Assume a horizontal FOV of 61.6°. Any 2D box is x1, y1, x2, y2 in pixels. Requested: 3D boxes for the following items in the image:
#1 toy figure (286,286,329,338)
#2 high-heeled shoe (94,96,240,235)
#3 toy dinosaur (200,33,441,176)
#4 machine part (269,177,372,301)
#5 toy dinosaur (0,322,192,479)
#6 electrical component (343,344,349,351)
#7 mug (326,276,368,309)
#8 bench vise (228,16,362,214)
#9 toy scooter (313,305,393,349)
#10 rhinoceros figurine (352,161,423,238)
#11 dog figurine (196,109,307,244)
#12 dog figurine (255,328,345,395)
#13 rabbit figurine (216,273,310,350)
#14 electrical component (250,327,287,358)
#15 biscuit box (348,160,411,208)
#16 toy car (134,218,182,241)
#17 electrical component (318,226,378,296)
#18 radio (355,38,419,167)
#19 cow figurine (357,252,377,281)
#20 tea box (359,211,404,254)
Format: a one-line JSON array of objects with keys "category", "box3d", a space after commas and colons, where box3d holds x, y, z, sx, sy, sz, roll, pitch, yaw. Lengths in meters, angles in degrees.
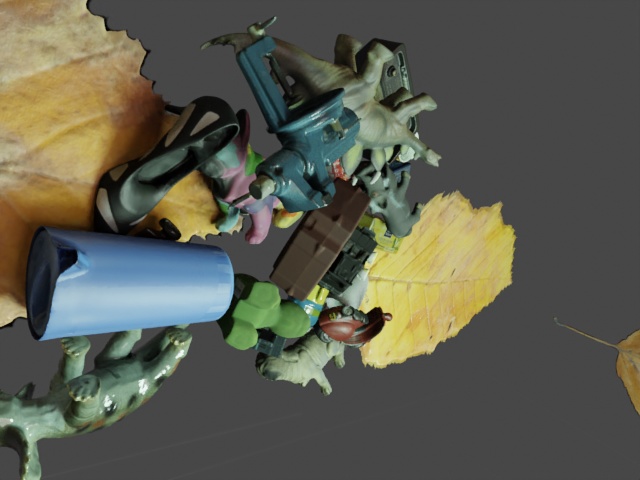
[{"category": "toy figure", "box3d": [-0.024, 0.117, 1.136, 0.089, 0.082, 0.180, 28, 83, -77]}, {"category": "high-heeled shoe", "box3d": [-0.197, -0.075, 0.695, 0.086, 0.145, 0.248, 23, 93, -56]}, {"category": "toy dinosaur", "box3d": [0.038, -0.222, 0.862, 0.471, 0.105, 0.198, 29, 91, -33]}, {"category": "machine part", "box3d": [-0.002, -0.003, 0.983, 0.201, 0.087, 0.201, -55, -178, 38]}, {"category": "toy dinosaur", "box3d": [-0.315, 0.214, 0.789, 0.404, 0.131, 0.192, -11, 139, -58]}, {"category": "electrical component", "box3d": [0.053, 0.238, 1.367, 0.078, 0.045, 0.102, -4, 118, -20]}, {"category": "mug", "box3d": [0.066, 0.112, 1.262, 0.107, 0.081, 0.109, -56, 143, -28]}, {"category": "bench vise", "box3d": [-0.047, -0.162, 0.713, 0.224, 0.129, 0.240, -39, 112, -28]}, {"category": "toy scooter", "box3d": [0.081, 0.184, 1.187, 0.135, 0.075, 0.183, -32, 142, 26]}, {"category": "rhinoceros figurine", "box3d": [0.131, -0.087, 1.082, 0.112, 0.073, 0.190, -52, 126, -23]}, {"category": "dog figurine", "box3d": [-0.107, -0.113, 0.830, 0.191, 0.109, 0.218, -34, 136, -34]}, {"category": "dog figurine", "box3d": [-0.044, 0.243, 1.191, 0.190, 0.121, 0.172, 38, 57, -42]}, {"category": "rabbit figurine", "box3d": [-0.103, 0.134, 0.964, 0.170, 0.159, 0.121, 26, 84, -35]}, {"category": "electrical component", "box3d": [-0.102, 0.193, 1.044, 0.119, 0.075, 0.047, -88, -162, -77]}, {"category": "biscuit box", "box3d": [0.117, -0.123, 1.166, 0.203, 0.059, 0.062, -27, 132, -41]}, {"category": "toy car", "box3d": [-0.222, 0.034, 0.829, 0.089, 0.053, 0.202, -38, 144, 2]}, {"category": "electrical component", "box3d": [0.056, 0.037, 1.043, 0.134, 0.058, 0.115, -56, -178, -19]}, {"category": "radio", "box3d": [0.122, -0.266, 1.052, 0.131, 0.073, 0.229, -49, 145, -19]}, {"category": "cow figurine", "box3d": [0.068, 0.038, 1.191, 0.068, 0.098, 0.167, -63, 180, -1]}, {"category": "tea box", "box3d": [0.111, -0.024, 1.197, 0.169, 0.098, 0.068, 11, 105, -57]}]
